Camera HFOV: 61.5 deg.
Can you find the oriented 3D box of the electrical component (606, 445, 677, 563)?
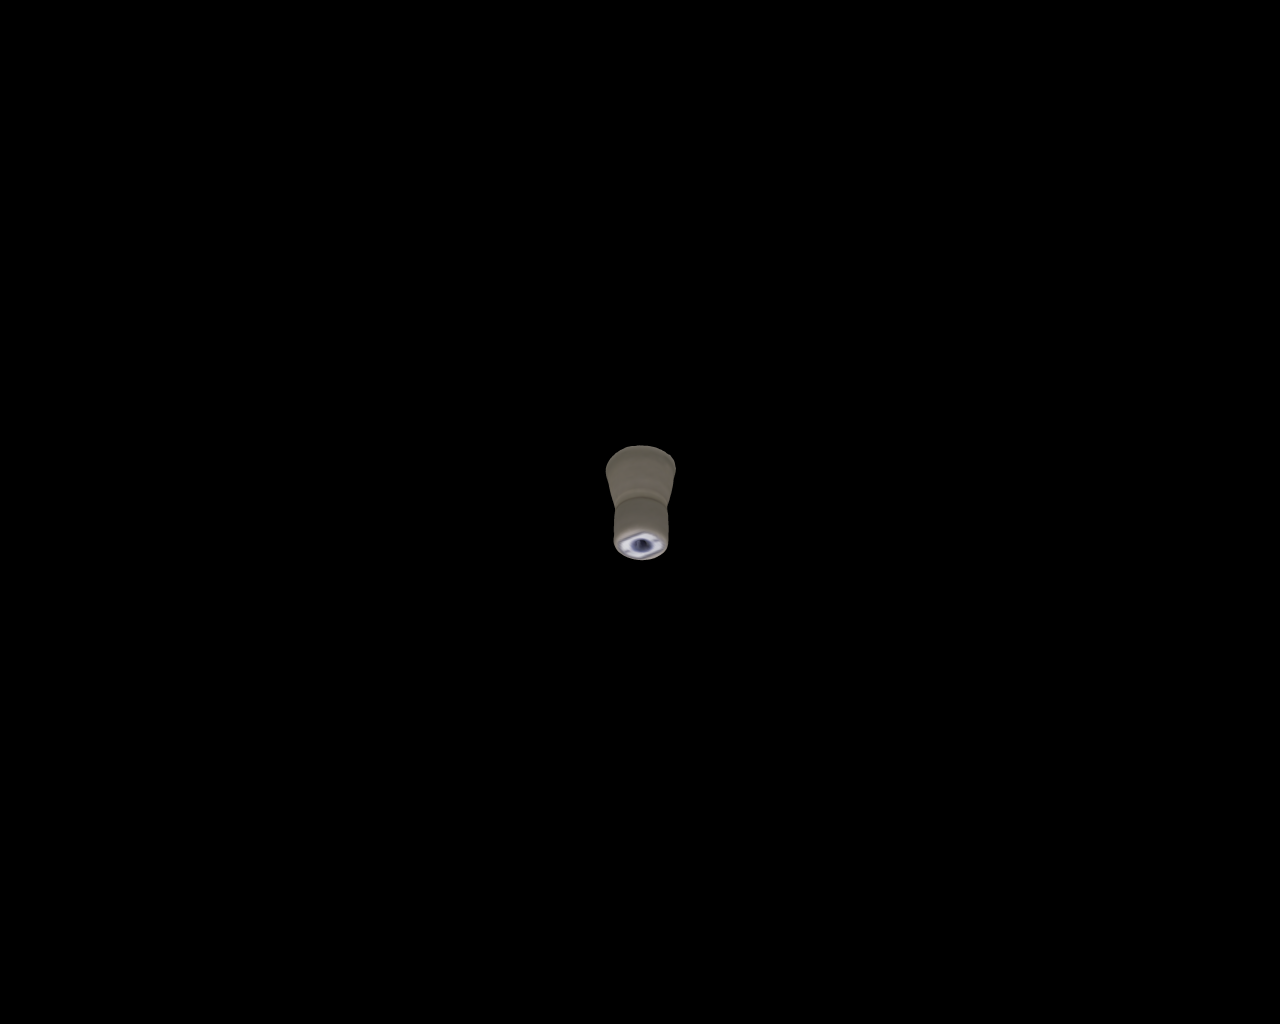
[{"bbox_3d":[0.001,-0.003,0.650,0.044,0.065,0.044,0,-39,0],"label":"electrical component"}]
